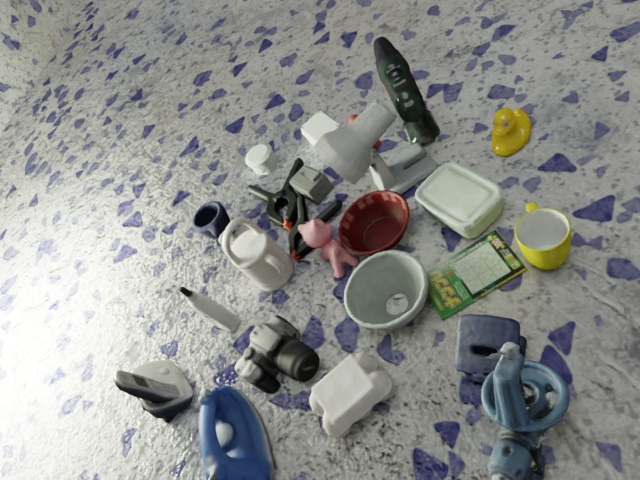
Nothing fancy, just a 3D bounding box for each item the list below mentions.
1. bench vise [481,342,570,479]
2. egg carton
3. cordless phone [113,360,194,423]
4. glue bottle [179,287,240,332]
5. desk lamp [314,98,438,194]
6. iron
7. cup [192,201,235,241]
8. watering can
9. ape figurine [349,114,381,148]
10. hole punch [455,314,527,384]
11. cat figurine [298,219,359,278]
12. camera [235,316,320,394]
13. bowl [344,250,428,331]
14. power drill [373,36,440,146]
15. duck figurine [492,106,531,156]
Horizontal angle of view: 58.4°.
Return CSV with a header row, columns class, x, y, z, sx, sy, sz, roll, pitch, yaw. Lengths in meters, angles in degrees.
class,x,y,z,sx,sy,sz,roll,pitch,yaw
bench vise,0.283,0.246,0.796,0.121,0.220,0.207,-10,53,27
egg carton,0.055,0.275,1.023,0.150,0.070,0.107,-42,46,-1
cordless phone,-0.364,0.292,1.195,0.094,0.186,0.147,-49,46,-8
glue bottle,-0.248,0.144,1.239,0.077,0.174,0.037,9,63,37
desk lamp,0.116,-0.188,1.226,0.203,0.214,0.117,-35,46,5
iron,-0.181,0.359,1.060,0.118,0.142,0.257,-32,46,8
cup,-0.251,-0.030,1.424,0.091,0.095,0.117,-38,46,3
watering can,-0.153,0.024,1.252,0.172,0.195,0.101,-3,57,31
ape figurine,0.098,-0.264,1.378,0.076,0.092,0.078,-3,56,31
hole punch,0.278,0.181,0.936,0.108,0.091,0.101,2,59,33
cat figurine,0.011,0.004,1.217,0.067,0.118,0.127,-42,46,-1
camera,-0.080,0.232,1.119,0.136,0.101,0.143,23,72,41
bowl,0.135,0.107,1.093,0.167,0.075,0.167,-17,50,22
power drill,0.191,-0.320,1.279,0.075,0.209,0.229,-27,47,13
duck figurine,0.388,-0.238,1.180,0.077,0.086,0.105,23,72,41
